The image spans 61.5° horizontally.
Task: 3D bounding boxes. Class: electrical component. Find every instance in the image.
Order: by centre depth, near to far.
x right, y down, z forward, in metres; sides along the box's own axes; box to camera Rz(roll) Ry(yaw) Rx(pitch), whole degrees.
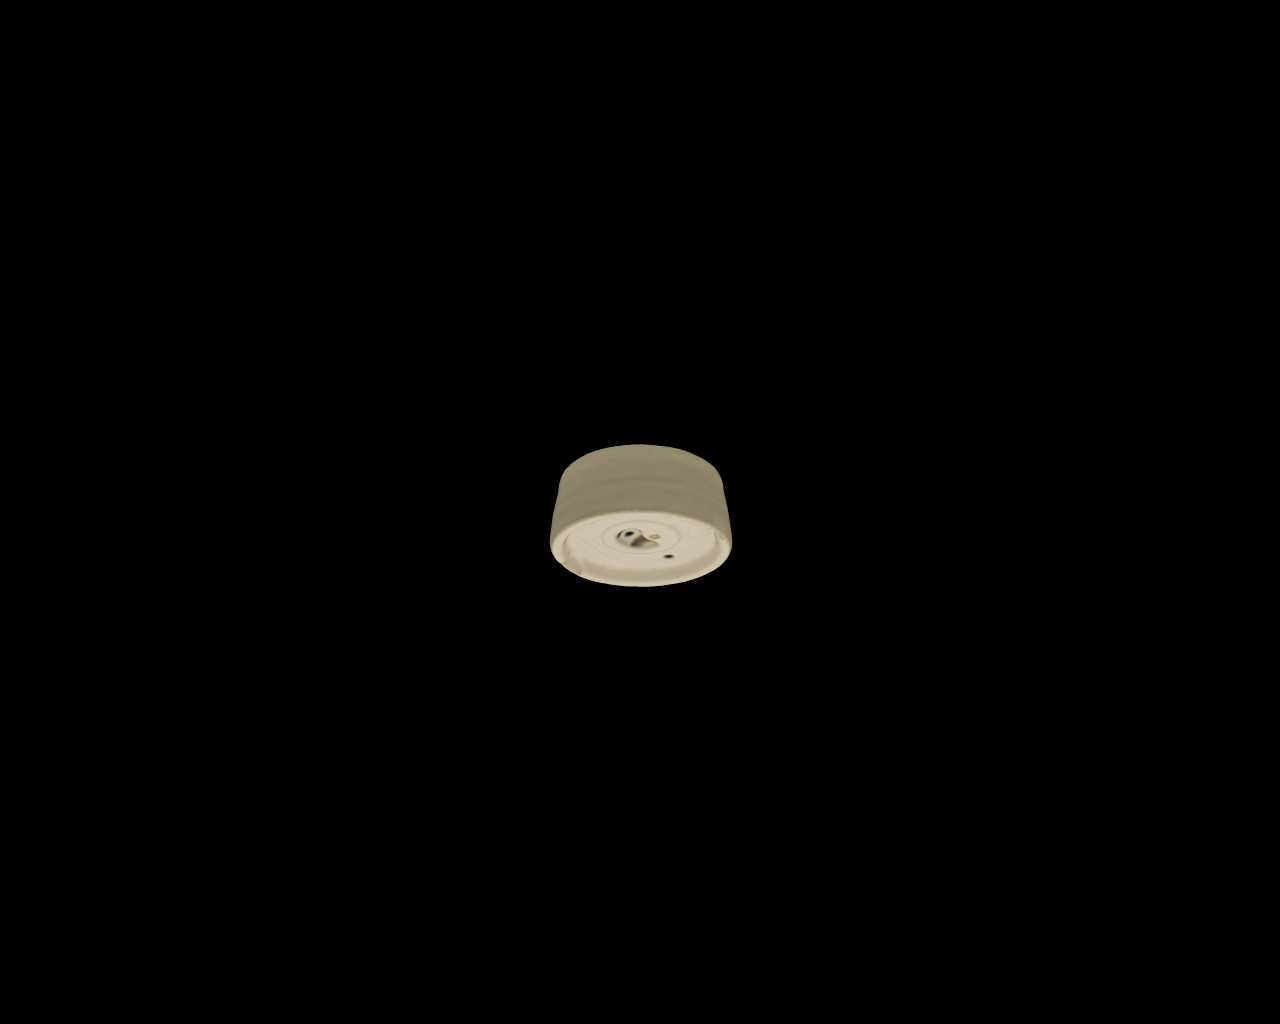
[{"bbox_3d":[0.001,-0.003,0.650,0.108,0.060,0.108,0,-27,0],"label":"electrical component"}]
